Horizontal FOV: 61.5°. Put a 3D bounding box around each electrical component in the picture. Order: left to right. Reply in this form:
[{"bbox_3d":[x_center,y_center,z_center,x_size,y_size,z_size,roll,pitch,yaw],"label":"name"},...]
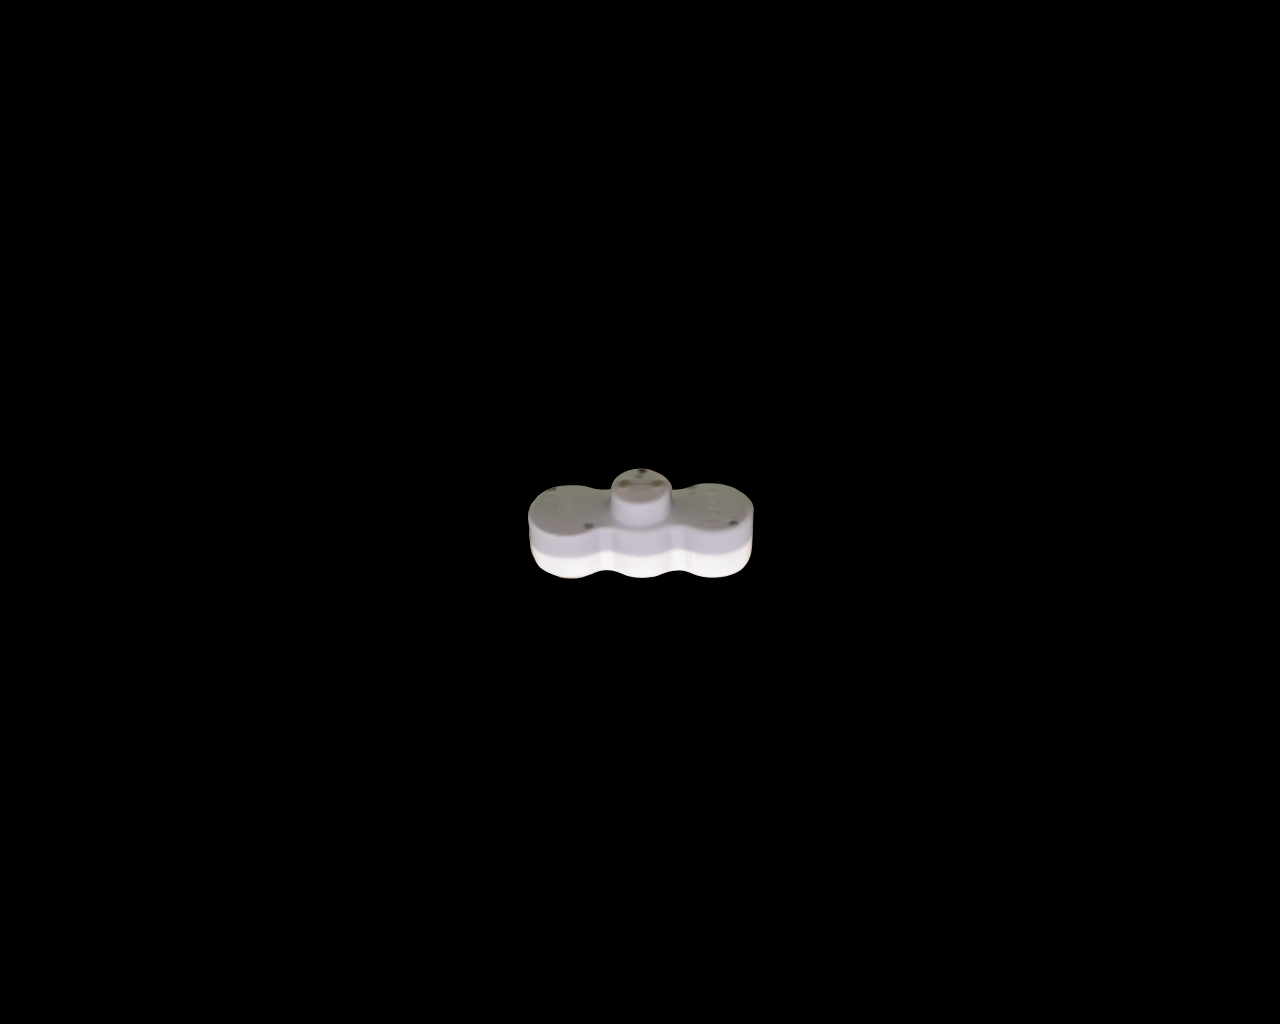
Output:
[{"bbox_3d":[0.001,-0.003,0.650,0.138,0.073,0.052,0,37,0],"label":"electrical component"}]
